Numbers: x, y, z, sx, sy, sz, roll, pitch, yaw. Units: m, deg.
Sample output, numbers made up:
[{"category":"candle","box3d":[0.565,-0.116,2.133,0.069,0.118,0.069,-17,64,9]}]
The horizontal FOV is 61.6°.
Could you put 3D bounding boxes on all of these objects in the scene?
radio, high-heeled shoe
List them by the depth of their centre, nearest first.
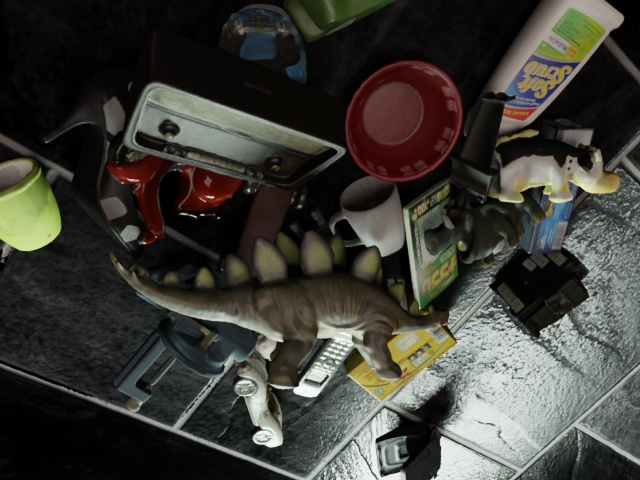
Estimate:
[{"category":"radio","box3d":[-0.096,-0.131,0.602,0.229,0.073,0.131,14,152,-30]},{"category":"high-heeled shoe","box3d":[-0.248,-0.096,0.696,0.145,0.086,0.248,-43,143,-23]}]

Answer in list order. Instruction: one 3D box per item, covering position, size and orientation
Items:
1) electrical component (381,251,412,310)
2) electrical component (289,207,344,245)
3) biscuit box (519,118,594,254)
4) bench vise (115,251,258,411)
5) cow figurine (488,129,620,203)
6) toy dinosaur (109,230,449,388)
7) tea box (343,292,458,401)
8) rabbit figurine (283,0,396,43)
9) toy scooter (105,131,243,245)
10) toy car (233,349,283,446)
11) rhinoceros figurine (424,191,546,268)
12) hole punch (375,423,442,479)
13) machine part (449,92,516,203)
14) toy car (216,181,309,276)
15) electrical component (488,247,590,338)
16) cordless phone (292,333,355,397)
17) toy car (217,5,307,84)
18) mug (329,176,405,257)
[{"category":"electrical component","box3d":[0.102,0.074,0.834,0.075,0.119,0.048,2,163,-39]},{"category":"electrical component","box3d":[-0.002,-0.002,0.803,0.063,0.021,0.093,-31,120,6]},{"category":"biscuit box","box3d":[0.346,-0.078,0.810,0.059,0.063,0.202,-3,118,-10]},{"category":"bench vise","box3d":[-0.220,0.143,0.779,0.223,0.129,0.240,38,95,-31]},{"category":"cow figurine","box3d":[0.315,-0.101,0.722,0.167,0.068,0.098,-3,103,1]},{"category":"toy dinosaur","box3d":[-0.029,0.086,0.711,0.471,0.105,0.198,2,89,-20]},{"category":"tea box","box3d":[0.129,0.178,0.898,0.169,0.068,0.098,-39,117,11]},{"category":"rabbit figurine","box3d":[0.018,-0.330,0.586,0.159,0.121,0.170,-27,104,-1]},{"category":"toy scooter","box3d":[-0.176,-0.061,0.674,0.184,0.075,0.135,-3,104,-40]},{"category":"toy car","box3d":[-0.101,0.258,0.891,0.056,0.074,0.201,-12,119,0]},{"category":"rhinoceros figurine","box3d":[0.234,-0.024,0.773,0.190,0.112,0.073,-27,166,-26]},{"category":"hole punch","box3d":[0.170,0.415,1.033,0.116,0.092,0.142,-27,121,-31]},{"category":"machine part","box3d":[0.212,-0.125,0.703,0.039,0.084,0.138,-4,122,-29]},{"category":"toy car","box3d":[-0.083,-0.020,0.761,0.089,0.053,0.202,16,117,-10]},{"category":"electrical component","box3d":[0.357,0.072,0.862,0.134,0.115,0.058,-44,119,14]},{"category":"cordless phone","box3d":[-0.022,0.170,0.859,0.146,0.089,0.184,21,116,-21]},{"category":"toy car","box3d":[-0.069,-0.216,0.628,0.109,0.103,0.161,0,157,-2]},{"category":"mug","box3d":[0.074,-0.022,0.776,0.109,0.081,0.107,-31,126,-3]}]
